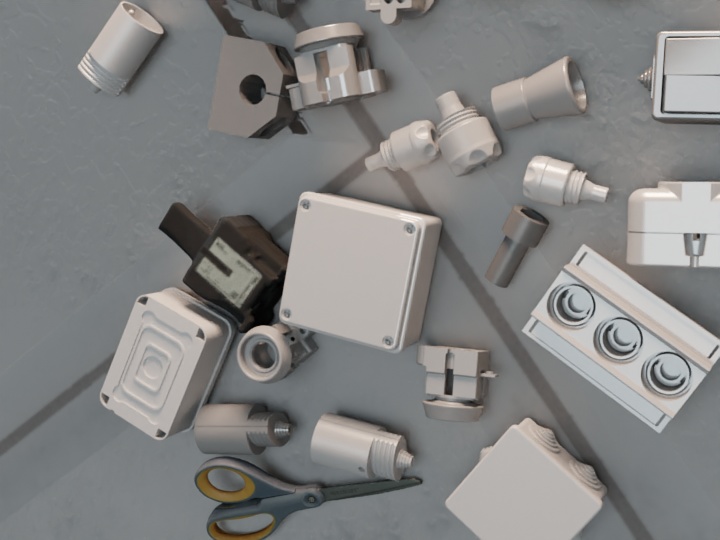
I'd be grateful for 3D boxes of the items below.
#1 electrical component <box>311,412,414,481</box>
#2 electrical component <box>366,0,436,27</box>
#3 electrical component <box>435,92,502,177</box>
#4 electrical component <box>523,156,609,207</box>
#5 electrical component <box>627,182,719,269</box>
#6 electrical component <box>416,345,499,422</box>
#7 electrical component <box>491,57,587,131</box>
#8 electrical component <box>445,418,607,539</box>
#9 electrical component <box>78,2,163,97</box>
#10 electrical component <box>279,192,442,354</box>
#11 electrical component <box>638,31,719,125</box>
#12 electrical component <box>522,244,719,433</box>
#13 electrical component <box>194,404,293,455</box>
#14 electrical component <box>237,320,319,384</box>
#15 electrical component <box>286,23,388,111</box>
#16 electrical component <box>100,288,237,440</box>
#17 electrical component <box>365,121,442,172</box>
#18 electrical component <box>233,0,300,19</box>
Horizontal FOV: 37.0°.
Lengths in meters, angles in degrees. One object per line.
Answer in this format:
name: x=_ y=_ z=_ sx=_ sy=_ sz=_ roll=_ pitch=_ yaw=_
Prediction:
electrical component: x=0.005 y=0.147 z=0.880 sx=0.081 sy=0.043 sz=0.043 roll=12 pitch=99 yaw=21
electrical component: x=0.032 y=-0.220 z=0.830 sx=0.048 sy=0.055 sz=0.066 roll=2 pitch=95 yaw=22
electrical component: x=0.079 y=-0.106 z=0.828 sx=0.043 sy=0.043 sz=0.062 roll=-28 pitch=82 yaw=22
electrical component: x=0.155 y=-0.063 z=0.805 sx=0.061 sy=0.035 sz=0.035 roll=17 pitch=101 yaw=17
electrical component: x=0.240 y=-0.033 z=0.762 sx=0.095 sy=0.054 sz=0.059 roll=2 pitch=95 yaw=22
electrical component: x=0.075 y=0.089 z=0.846 sx=0.066 sy=0.048 sz=0.055 roll=4 pitch=89 yaw=22
electrical component: x=0.132 y=-0.129 z=0.806 sx=0.065 sy=0.044 sz=0.044 roll=-15 pitch=89 yaw=28
electrical component: x=0.130 y=0.174 z=0.828 sx=0.100 sy=0.048 sz=0.099 roll=42 pitch=108 yaw=14
electrical component: x=-0.212 y=-0.188 z=0.940 sx=0.043 sy=0.043 sz=0.081 roll=45 pitch=109 yaw=13
electrical component: x=0.000 y=0.000 z=0.862 sx=0.109 sy=0.056 sz=0.108 roll=14 pitch=100 yaw=21
electrical component: x=0.241 y=-0.133 z=0.748 sx=0.096 sy=0.061 sz=0.061 roll=5 pitch=96 yaw=22
electrical component: x=0.193 y=0.048 z=0.783 sx=0.121 sy=0.063 sz=0.078 roll=37 pitch=107 yaw=15
electrical component: x=-0.096 y=0.136 z=0.921 sx=0.081 sy=0.043 sz=0.043 roll=-3 pitch=93 yaw=23
electrical component: x=-0.072 y=0.068 z=0.898 sx=0.066 sy=0.055 sz=0.048 roll=-42 pitch=79 yaw=20
electrical component: x=-0.021 y=-0.162 z=0.857 sx=0.078 sy=0.058 sz=0.057 roll=-9 pitch=94 yaw=23
electrical component: x=-0.166 y=0.080 z=0.937 sx=0.078 sy=0.057 sz=0.113 roll=28 pitch=105 yaw=18
electrical component: x=0.033 y=-0.094 z=0.853 sx=0.061 sy=0.035 sz=0.035 roll=-20 pitch=87 yaw=25
electrical component: x=-0.085 y=-0.237 z=0.883 sx=0.081 sy=0.043 sz=0.043 roll=27 pitch=104 yaw=18
